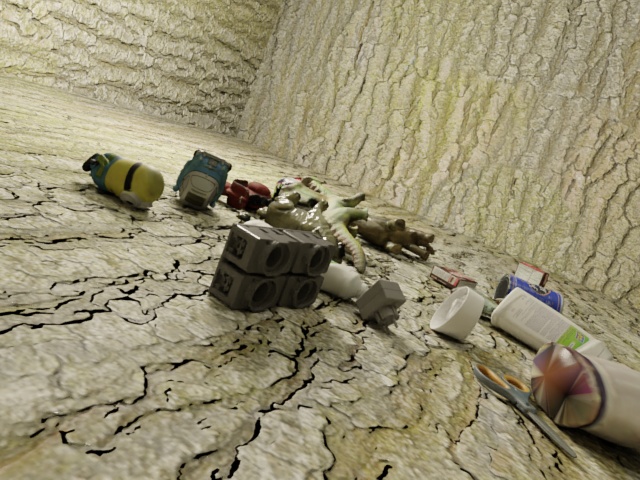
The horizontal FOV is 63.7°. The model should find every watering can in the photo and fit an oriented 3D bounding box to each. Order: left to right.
[{"bbox_3d":[0.435,0.245,0.709,0.224,0.103,0.351,19,11,-9],"label":"watering can"}]

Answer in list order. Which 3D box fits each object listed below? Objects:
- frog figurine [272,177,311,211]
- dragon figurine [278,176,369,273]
[{"bbox_3d":[-0.062,-0.127,1.549,0.160,0.122,0.137,-6,7,-44],"label":"frog figurine"},{"bbox_3d":[0.004,-0.067,1.325,0.242,0.120,0.418,19,25,-8],"label":"dragon figurine"}]
